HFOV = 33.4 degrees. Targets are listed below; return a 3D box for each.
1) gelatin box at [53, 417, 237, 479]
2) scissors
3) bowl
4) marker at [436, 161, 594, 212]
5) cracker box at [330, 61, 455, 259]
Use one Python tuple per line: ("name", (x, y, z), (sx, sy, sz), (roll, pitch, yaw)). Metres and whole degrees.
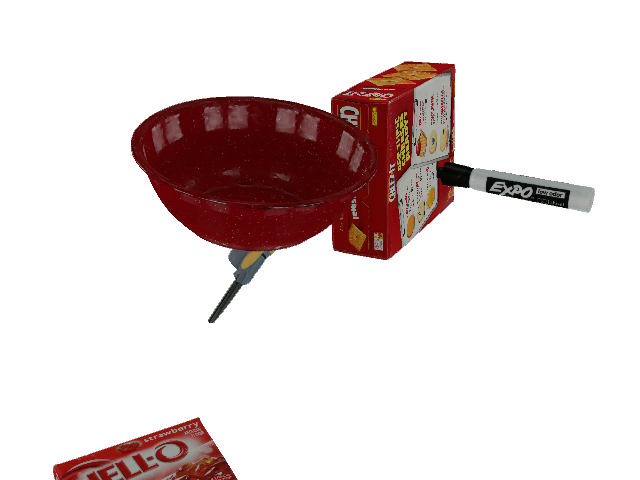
("gelatin box", (-0.094, 0.138, 0.584), (0.089, 0.030, 0.073), (-15, 28, -20))
("scissors", (-0.072, 0.029, 0.918), (0.202, 0.016, 0.096), (-48, -11, 34))
("bowl", (-0.044, -0.039, 0.705), (0.162, 0.055, 0.162), (4, 30, -3))
("marker", (0.147, -0.042, 0.815), (0.121, 0.020, 0.020), (13, 5, 23))
("cracker box", (0.081, -0.093, 1.140), (0.072, 0.164, 0.213), (7, 21, 24))
